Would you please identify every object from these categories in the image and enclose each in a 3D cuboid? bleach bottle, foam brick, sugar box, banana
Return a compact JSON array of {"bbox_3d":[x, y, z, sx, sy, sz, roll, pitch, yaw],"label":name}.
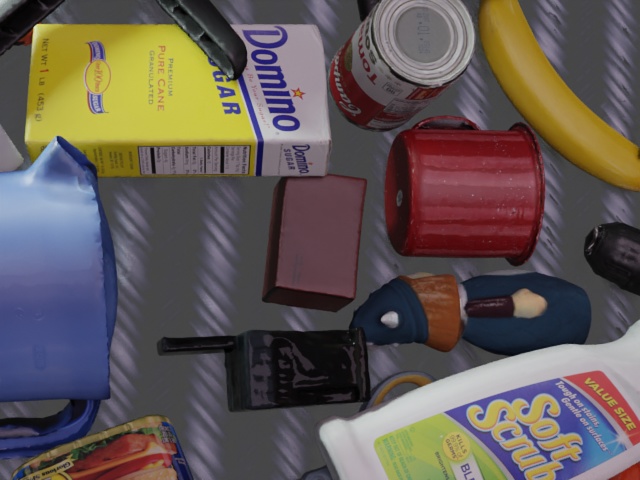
[{"bbox_3d":[0.130,0.106,0.642,0.250,0.068,0.102,-23,86,-8],"label":"bleach bottle"},{"bbox_3d":[-0.004,0.001,0.672,0.053,0.051,0.078,9,77,-10],"label":"foam brick"},{"bbox_3d":[-0.084,-0.085,0.646,0.176,0.048,0.093,-3,60,-4],"label":"sugar box"},{"bbox_3d":[0.165,-0.104,0.740,0.069,0.037,0.198,-34,89,-17],"label":"banana"}]

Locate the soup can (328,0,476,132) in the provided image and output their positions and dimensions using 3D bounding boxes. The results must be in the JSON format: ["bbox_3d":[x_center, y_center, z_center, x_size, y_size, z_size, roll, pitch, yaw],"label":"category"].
[{"bbox_3d":[0.050,-0.114,0.680,0.068,0.102,0.068,2,80,-14],"label":"soup can"}]

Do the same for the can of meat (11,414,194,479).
[{"bbox_3d":[-0.115,0.156,0.599,0.102,0.057,0.084,-17,56,-17],"label":"can of meat"}]

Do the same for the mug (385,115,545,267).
[{"bbox_3d":[0.088,-0.039,0.690,0.081,0.093,0.117,0,50,-9],"label":"mug"}]

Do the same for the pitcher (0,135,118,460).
[{"bbox_3d":[-0.232,0.039,0.578,0.242,0.145,0.149,-4,69,-11],"label":"pitcher"}]

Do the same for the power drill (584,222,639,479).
[{"bbox_3d":[0.240,0.096,0.713,0.184,0.057,0.187,23,76,-5],"label":"power drill"}]

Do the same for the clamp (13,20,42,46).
[{"bbox_3d":[-0.250,-0.175,0.649,0.171,0.039,0.120,46,75,-3],"label":"clamp"}]

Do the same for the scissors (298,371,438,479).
[{"bbox_3d":[0.003,0.133,0.669,0.201,0.016,0.096,-1,79,-14],"label":"scissors"}]

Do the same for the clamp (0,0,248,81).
[{"bbox_3d":[-0.117,-0.178,0.653,0.164,0.036,0.210,7,61,-2],"label":"clamp"}]

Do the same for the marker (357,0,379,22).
[{"bbox_3d":[0.025,-0.205,0.732,0.020,0.020,0.121,-11,83,-16],"label":"marker"}]
